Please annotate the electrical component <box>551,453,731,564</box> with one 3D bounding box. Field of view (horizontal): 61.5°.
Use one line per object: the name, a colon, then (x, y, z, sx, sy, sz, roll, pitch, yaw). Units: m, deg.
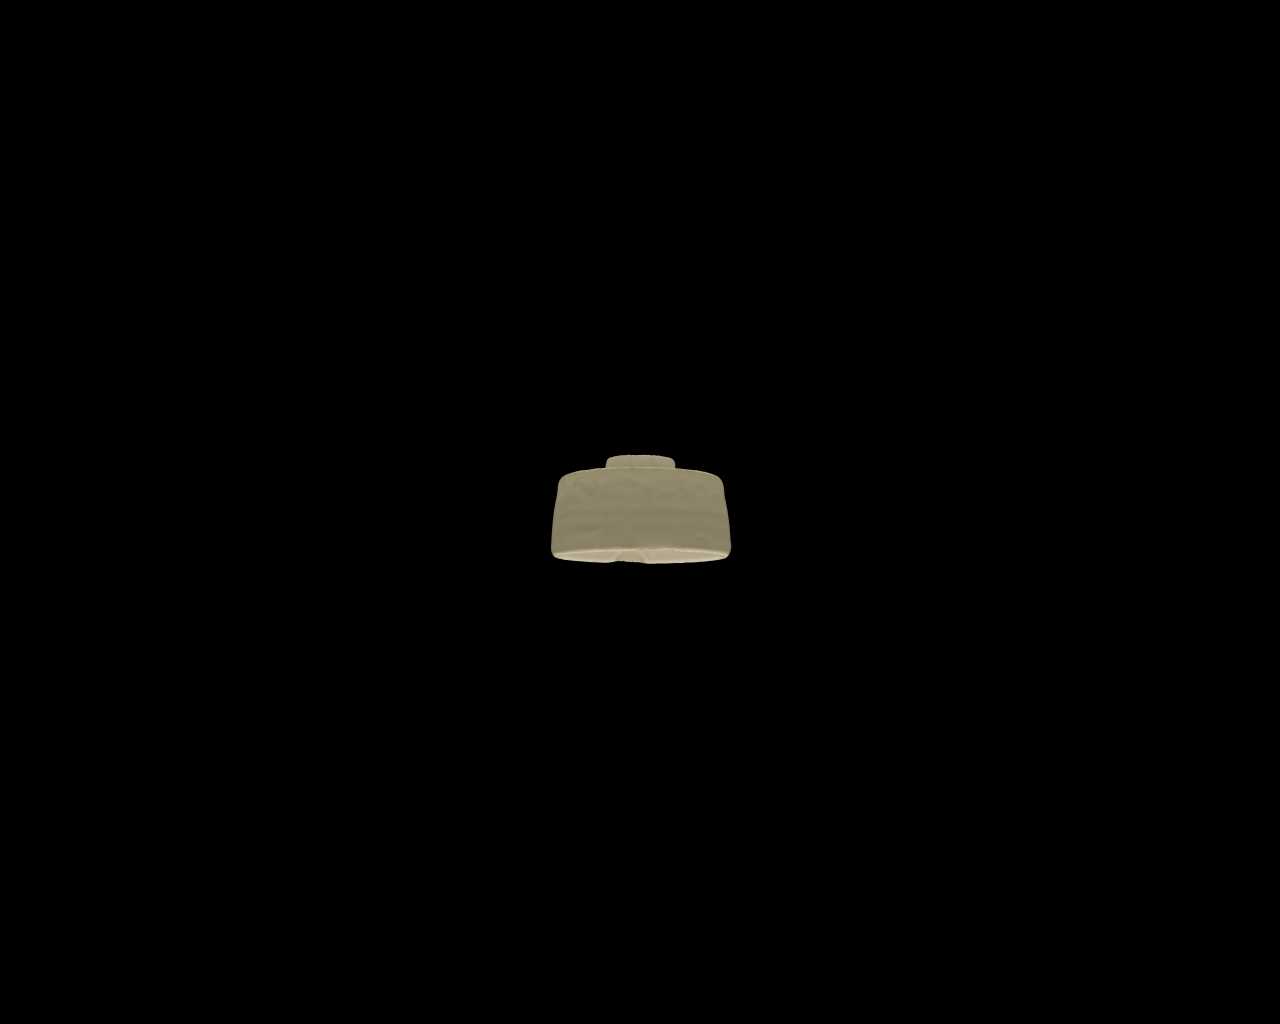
electrical component: (0.001, -0.003, 0.650, 0.108, 0.060, 0.108, 0, -7, 0)
